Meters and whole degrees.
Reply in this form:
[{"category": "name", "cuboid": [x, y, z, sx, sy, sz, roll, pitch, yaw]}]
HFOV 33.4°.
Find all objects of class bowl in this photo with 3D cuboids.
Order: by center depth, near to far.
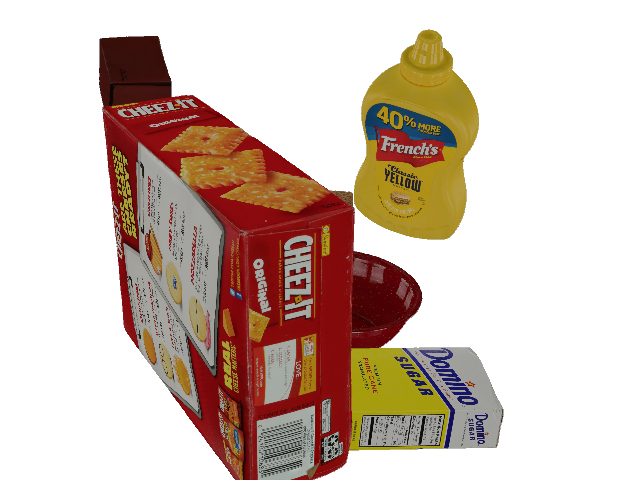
[{"category": "bowl", "cuboid": [0.018, 0.069, 1.054, 0.162, 0.055, 0.162, 3, 27, -2]}]

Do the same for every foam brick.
[{"category": "foam brick", "cuboid": [-0.158, -0.132, 0.907, 0.053, 0.051, 0.078, -4, 41, -15]}]

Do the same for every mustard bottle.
[{"category": "mustard bottle", "cuboid": [0.080, -0.089, 0.879, 0.096, 0.192, 0.058, 21, 48, 17]}]

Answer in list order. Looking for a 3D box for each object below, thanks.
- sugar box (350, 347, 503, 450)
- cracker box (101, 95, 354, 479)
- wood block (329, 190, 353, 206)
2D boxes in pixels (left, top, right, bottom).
[{"category": "sugar box", "cuboid": [0.049, 0.125, 0.858, 0.176, 0.048, 0.093, -2, 28, -9]}, {"category": "cracker box", "cuboid": [-0.058, 0.021, 0.633, 0.072, 0.164, 0.214, -13, 28, -25]}, {"category": "wood block", "cuboid": [-0.008, 0.045, 1.388, 0.090, 0.206, 0.091, 3, 23, -1]}]
